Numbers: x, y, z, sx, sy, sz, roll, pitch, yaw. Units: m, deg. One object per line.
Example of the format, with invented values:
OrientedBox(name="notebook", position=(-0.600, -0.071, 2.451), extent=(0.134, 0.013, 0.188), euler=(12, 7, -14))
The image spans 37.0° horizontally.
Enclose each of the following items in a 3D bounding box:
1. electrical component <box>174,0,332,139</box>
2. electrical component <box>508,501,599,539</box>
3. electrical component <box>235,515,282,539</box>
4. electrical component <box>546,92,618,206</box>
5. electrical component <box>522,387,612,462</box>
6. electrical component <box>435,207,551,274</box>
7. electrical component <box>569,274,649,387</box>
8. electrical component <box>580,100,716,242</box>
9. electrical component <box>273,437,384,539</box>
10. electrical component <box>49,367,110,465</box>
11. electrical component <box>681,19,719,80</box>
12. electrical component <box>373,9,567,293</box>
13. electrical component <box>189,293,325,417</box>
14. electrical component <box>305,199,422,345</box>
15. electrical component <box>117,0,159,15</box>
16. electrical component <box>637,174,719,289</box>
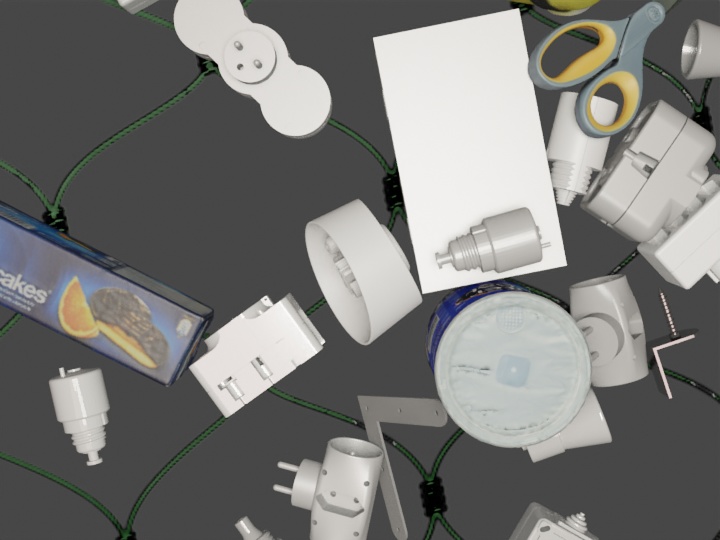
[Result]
OrientedBox(name="electrical component", position=(-0.079, -0.154, 0.790), extent=(0.138, 0.073, 0.052), euler=(43, 93, -2))
OrientedBox(name="electrical component", position=(0.143, 0.223, 0.816), extent=(0.062, 0.061, 0.096), euler=(30, 93, -1))
OrientedBox(name="electrical component", position=(-0.075, 0.218, 0.832), extent=(0.035, 0.035, 0.061), euler=(-36, 90, 3))
OrientedBox(name="electrical component", position=(0.162, -0.088, 0.806), extent=(0.043, 0.043, 0.081), euler=(14, 94, 0))
OrientedBox(name="electrical component", position=(0.154, 0.121, 0.820), extent=(0.065, 0.044, 0.044), euler=(-21, 93, 7))
OrientedBox(name="electrical component", position=(0.091, -0.017, 0.750), extent=(0.078, 0.040, 0.040), euler=(-16, 93, 2))
OrientedBox(name="electrical component", position=(0.179, 0.049, 0.798), extent=(0.043, 0.079, 0.077), euler=(-12, 94, 31))
OrientedBox(name="electrical component", position=(0.217, -0.070, 0.801), extent=(0.059, 0.053, 0.095), euler=(34, 93, -1))
OrientedBox(name="electrical component", position=(-0.027, 0.167, 0.823), extent=(0.079, 0.043, 0.077), euler=(13, 99, 11))
OrientedBox(name="electrical component", position=(-0.212, 0.110, 0.824), extent=(0.040, 0.040, 0.078), euler=(-12, 93, 1))
OrientedBox(name="electrical component", position=(0.272, -0.161, 0.799), extent=(0.055, 0.045, 0.045), euler=(7, 93, 0))
OrientedBox(name="electrical component", position=(0.079, -0.086, 0.799), extent=(0.105, 0.060, 0.186), euler=(-11, 93, 1))
OrientedBox(name="electrical component", position=(-0.080, 0.060, 0.814), extent=(0.089, 0.050, 0.055), euler=(-36, 92, 3))
OrientedBox(name="electrical component", position=(0.000, 0.000, 0.789), extent=(0.064, 0.099, 0.099), euler=(-32, 93, -4))
OrientedBox(name="electrical component", position=(-0.150, -0.233, 0.785), extent=(0.083, 0.075, 0.047), euler=(-29, 93, 2))
OrientedBox(name="electrical component", position=(0.269, -0.016, 0.807), extent=(0.083, 0.047, 0.075), euler=(-44, 97, 3))
